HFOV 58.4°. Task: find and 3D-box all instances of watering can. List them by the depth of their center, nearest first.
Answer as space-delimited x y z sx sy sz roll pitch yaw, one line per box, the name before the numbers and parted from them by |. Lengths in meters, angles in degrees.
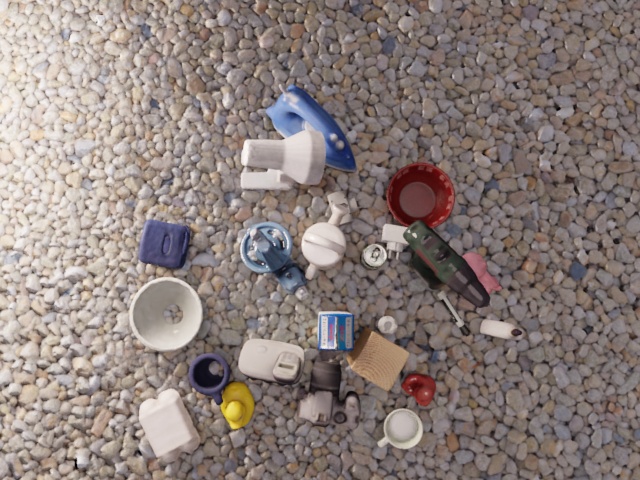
watering can | 0.010 0.004 1.282 0.101 0.194 0.173 3 84 0

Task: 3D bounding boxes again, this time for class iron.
iron | -0.006 -0.262 1.336 0.258 0.141 0.119 42 85 4

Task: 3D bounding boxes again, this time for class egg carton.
egg carton | -0.341 0.421 1.297 0.107 0.069 0.150 -28 85 -3

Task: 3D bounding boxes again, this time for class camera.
camera | 0.026 0.348 1.293 0.143 0.101 0.137 8 84 0

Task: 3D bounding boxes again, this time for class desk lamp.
desk lamp | -0.088 -0.175 1.290 0.203 0.213 0.118 0 84 0

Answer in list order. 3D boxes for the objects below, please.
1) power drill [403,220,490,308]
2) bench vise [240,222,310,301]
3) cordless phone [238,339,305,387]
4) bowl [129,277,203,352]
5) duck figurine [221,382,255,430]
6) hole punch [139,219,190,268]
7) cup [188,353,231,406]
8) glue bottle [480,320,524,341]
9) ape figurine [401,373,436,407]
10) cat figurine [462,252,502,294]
power drill | 0.270 0.059 1.272 0.075 0.208 0.229 -42 86 -4
bench vise | -0.090 0.035 1.265 0.207 0.219 0.121 34 85 3
cordless phone | -0.108 0.274 1.257 0.147 0.185 0.094 7 84 0
bowl | -0.346 0.171 1.320 0.167 0.074 0.167 0 84 -1
duck figurine | -0.190 0.377 1.295 0.077 0.086 0.104 -5 84 -1
hole punch | -0.359 0.008 1.329 0.101 0.091 0.109 8 84 0
cup | -0.238 0.312 1.297 0.091 0.095 0.118 -21 84 -3
glue bottle | 0.416 0.204 1.276 0.078 0.173 0.037 13 84 1
ape figurine | 0.231 0.342 1.300 0.076 0.092 0.078 -14 84 -2
cat figurine | 0.364 0.076 1.317 0.128 0.117 0.067 42 85 4
